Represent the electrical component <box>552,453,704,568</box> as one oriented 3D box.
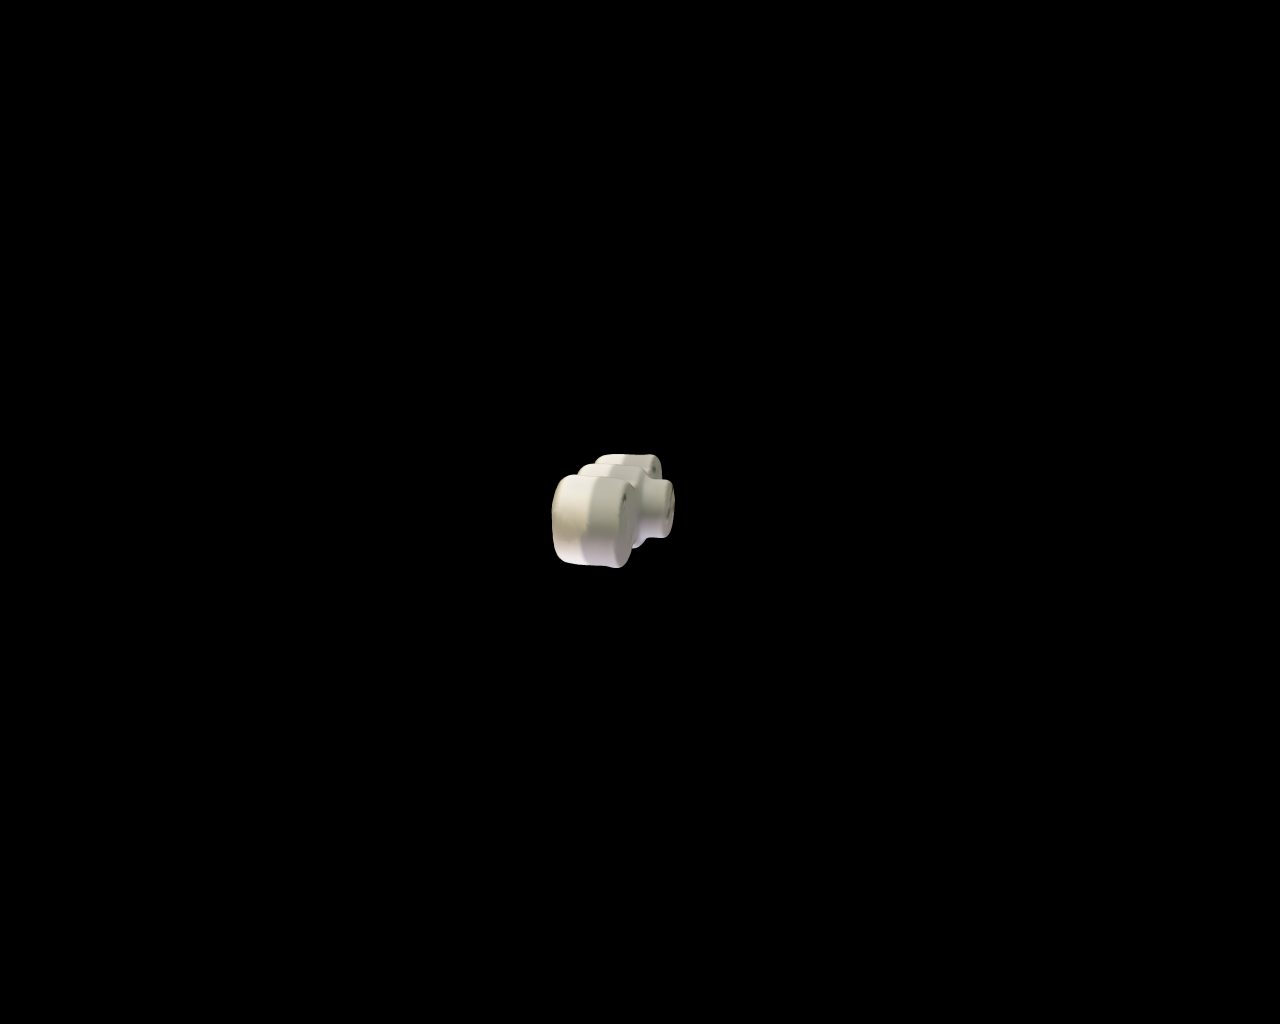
[{"bbox_3d":[0.001,-0.003,0.650,0.074,0.052,0.138,2,12,11],"label":"electrical component"}]
